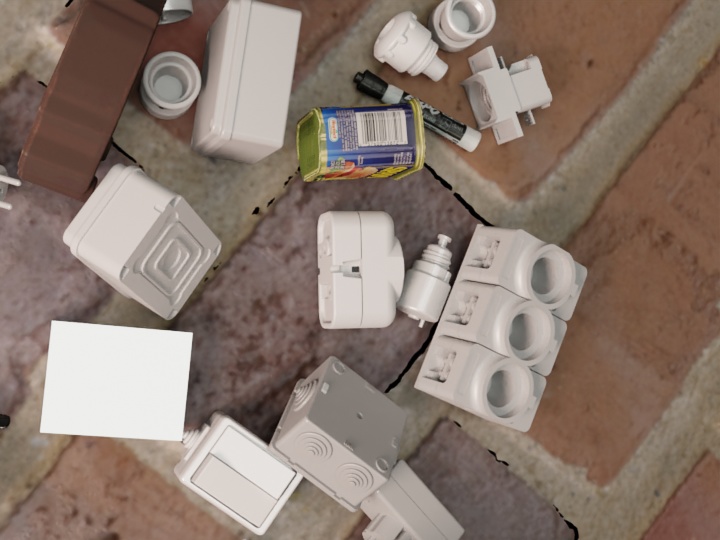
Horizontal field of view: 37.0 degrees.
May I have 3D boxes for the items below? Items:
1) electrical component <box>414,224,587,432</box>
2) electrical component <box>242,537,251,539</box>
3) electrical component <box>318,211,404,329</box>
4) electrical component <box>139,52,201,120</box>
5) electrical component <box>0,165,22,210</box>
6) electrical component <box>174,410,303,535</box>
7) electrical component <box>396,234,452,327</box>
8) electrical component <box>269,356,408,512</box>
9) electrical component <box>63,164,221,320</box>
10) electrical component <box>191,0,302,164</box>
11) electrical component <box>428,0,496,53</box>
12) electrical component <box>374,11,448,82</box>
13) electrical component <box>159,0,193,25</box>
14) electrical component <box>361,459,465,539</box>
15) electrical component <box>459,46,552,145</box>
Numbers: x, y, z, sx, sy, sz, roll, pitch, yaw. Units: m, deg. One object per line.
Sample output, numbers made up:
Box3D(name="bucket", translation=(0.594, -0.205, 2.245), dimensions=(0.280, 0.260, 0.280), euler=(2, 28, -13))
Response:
Box3D(name="electrical component", translation=(0.122, 0.049, 0.901), dimensions=(0.089, 0.062, 0.150), euler=(27, 81, -32))
Box3D(name="electrical component", translation=(-0.097, 0.252, 0.856), dimensions=(0.081, 0.042, 0.063), euler=(-23, 92, -15))
Box3D(name="electrical component", translation=(0.000, 0.000, 0.886), dimensions=(0.059, 0.054, 0.095), euler=(-1, 88, -15))
Box3D(name="electrical component", translation=(-0.151, -0.144, 0.850), dimensions=(0.045, 0.055, 0.045), euler=(1, 88, -15))
Box3D(name="electrical component", translation=(-0.292, -0.066, 0.806), dimensions=(0.079, 0.043, 0.077), euler=(16, 83, 12))
Box3D(name="electrical component", translation=(-0.100, 0.156, 0.849), dimensions=(0.096, 0.061, 0.061), euler=(37, 79, -11))
Box3D(name="electrical component", translation=(0.058, 0.008, 0.909), dimensions=(0.040, 0.040, 0.078), euler=(24, 82, -13))
Box3D(name="electrical component", translation=(-0.014, 0.128, 0.856), dimensions=(0.100, 0.099, 0.048), euler=(39, 123, -11))
Box3D(name="electrical component", translation=(-0.162, -0.020, 0.809), dimensions=(0.057, 0.113, 0.078), euler=(30, 78, 20))
Box3D(name="electrical component", translation=(-0.090, -0.144, 0.840), dimensions=(0.056, 0.109, 0.108), euler=(9, 85, -17))
Box3D(name="electrical component", translation=(0.086, -0.212, 0.917), dimensions=(0.045, 0.055, 0.045), euler=(1, 88, -14))
Box3D(name="electrical component", translation=(0.046, -0.185, 0.912), dimensions=(0.062, 0.048, 0.048), euler=(35, 79, -18))
Box3D(name="electrical component", translation=(-0.179, -0.235, 0.852), dimensions=(0.079, 0.043, 0.077), euler=(-12, 91, -16))
Box3D(name="electrical component", translation=(0.028, 0.212, 0.879), dimensions=(0.083, 0.047, 0.075), euler=(49, 59, -9))
Box3D(name="electrical component", translation=(0.128, -0.154, 0.934), dimensions=(0.064, 0.042, 0.081), euler=(-22, 94, -18))
